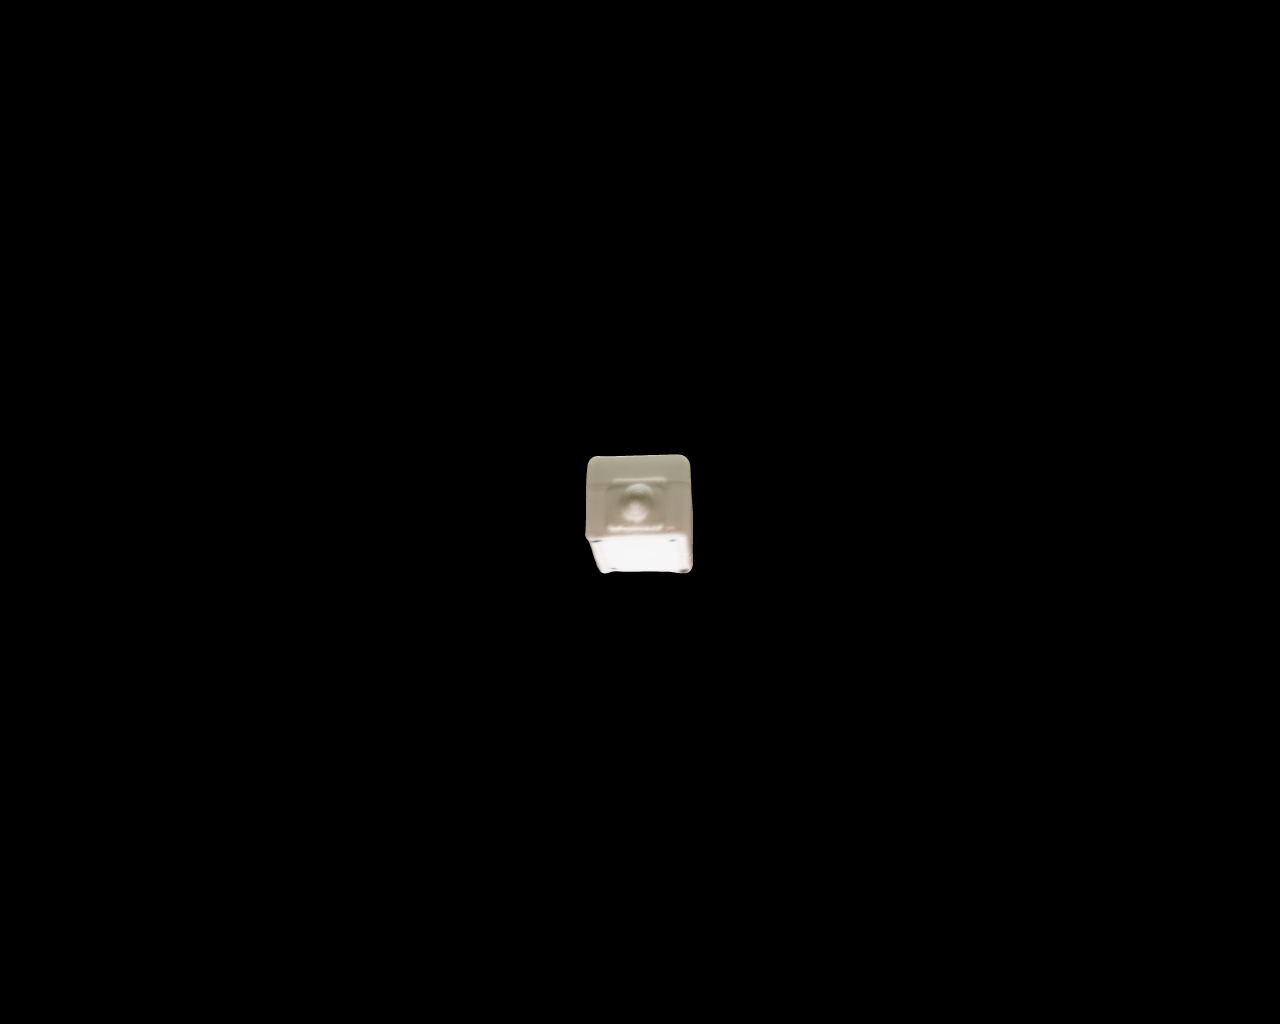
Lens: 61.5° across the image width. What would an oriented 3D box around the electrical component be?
[{"bbox_3d":[0.001,-0.003,0.650,0.062,0.061,0.096,-1,-19,3],"label":"electrical component"}]
